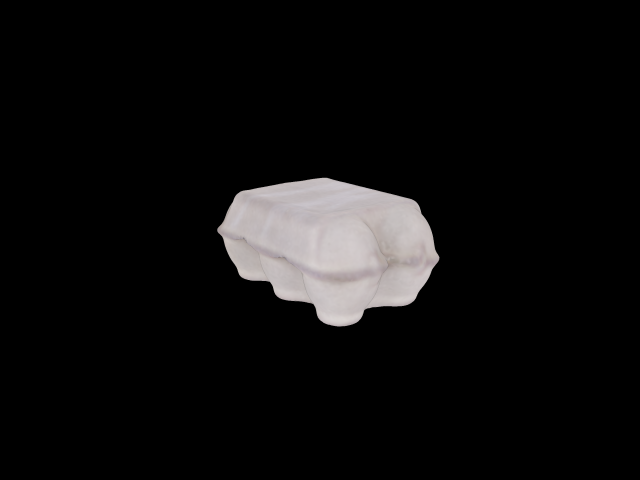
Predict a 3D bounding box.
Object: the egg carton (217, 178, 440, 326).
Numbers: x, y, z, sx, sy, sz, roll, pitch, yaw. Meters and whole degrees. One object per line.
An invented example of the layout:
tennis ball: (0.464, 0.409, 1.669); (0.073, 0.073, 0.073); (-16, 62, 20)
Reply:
egg carton: (0.004, 0.001, 0.400); (0.107, 0.069, 0.149); (-14, 22, -37)
